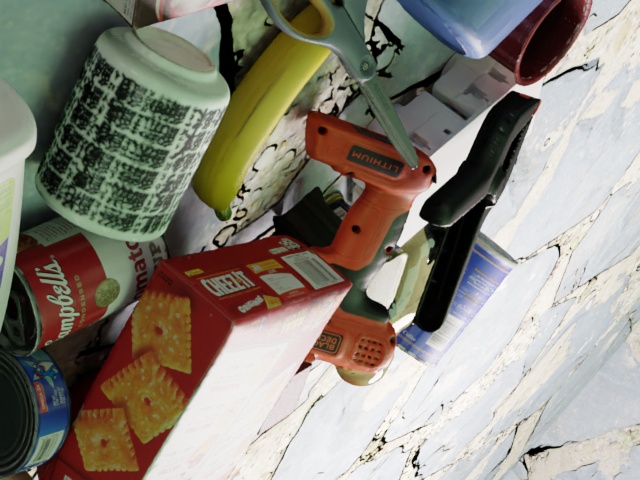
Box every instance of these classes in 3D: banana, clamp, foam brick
[{"bbox_3d":[-0.036,-0.094,0.721,0.198,0.037,0.069,-55,174,17],"label":"banana"},{"bbox_3d":[0.124,-0.035,0.852,0.209,0.036,0.164,-56,160,-35],"label":"clamp"},{"bbox_3d":[-0.050,0.135,1.016,0.051,0.053,0.078,-27,150,-40],"label":"foam brick"}]

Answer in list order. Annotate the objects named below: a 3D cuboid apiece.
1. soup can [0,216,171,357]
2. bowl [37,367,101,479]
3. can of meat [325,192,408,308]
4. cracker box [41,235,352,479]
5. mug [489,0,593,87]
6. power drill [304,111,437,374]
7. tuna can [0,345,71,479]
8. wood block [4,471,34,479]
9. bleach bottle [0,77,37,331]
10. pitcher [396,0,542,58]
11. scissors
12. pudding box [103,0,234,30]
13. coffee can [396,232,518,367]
[{"bbox_3d":[-0.150,0.020,0.650,0.102,0.069,0.069,-27,148,-42],"label":"soup can"},{"bbox_3d":[-0.164,0.147,0.832,0.162,0.055,0.162,-38,154,-23],"label":"bowl"},{"bbox_3d":[0.023,0.023,0.934,0.057,0.084,0.102,-33,151,-33],"label":"can of meat"},{"bbox_3d":[-0.088,0.103,0.725,0.214,0.072,0.164,-58,161,21],"label":"cracker box"},{"bbox_3d":[0.162,-0.182,0.866,0.093,0.082,0.117,-52,156,7],"label":"mug"},{"bbox_3d":[-0.005,0.001,0.814,0.184,0.057,0.188,17,106,-16],"label":"power drill"},{"bbox_3d":[-0.198,0.105,0.672,0.033,0.086,0.086,-7,133,-59],"label":"tuna can"},{"bbox_3d":[-0.266,0.184,0.671,0.091,0.090,0.206,-51,156,2],"label":"wood block"},{"bbox_3d":[-0.207,0.029,0.574,0.102,0.068,0.251,-29,152,-34],"label":"bleach bottle"},{"bbox_3d":[0.155,-0.235,0.707,0.243,0.149,0.145,-48,162,5],"label":"pitcher"},{"bbox_3d":[0.032,-0.135,0.703,0.201,0.016,0.096,37,81,-42],"label":"scissors"},{"bbox_3d":[-0.063,-0.171,0.548,0.089,0.039,0.114,-28,149,-39],"label":"pudding box"},{"bbox_3d":[0.124,0.048,1.122,0.140,0.103,0.102,-53,156,9],"label":"coffee can"}]
